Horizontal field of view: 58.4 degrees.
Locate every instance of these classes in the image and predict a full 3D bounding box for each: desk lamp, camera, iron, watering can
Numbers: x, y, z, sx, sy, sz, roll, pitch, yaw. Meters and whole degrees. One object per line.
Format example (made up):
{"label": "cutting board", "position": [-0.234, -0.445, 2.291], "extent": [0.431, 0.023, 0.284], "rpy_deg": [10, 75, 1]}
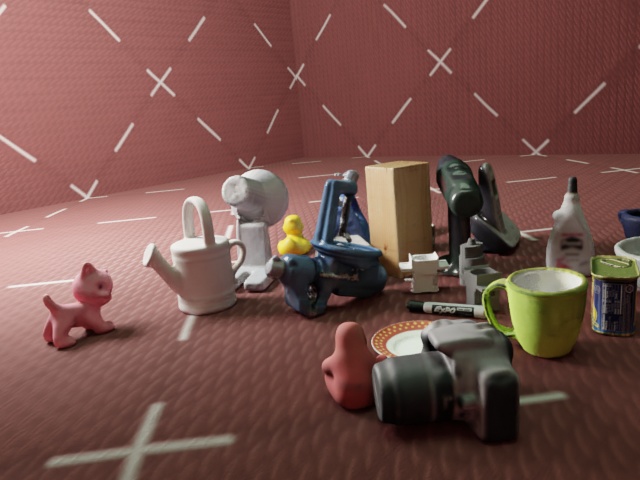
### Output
{"label": "desk lamp", "position": [-0.133, -0.029, 1.130], "extent": [0.117, 0.214, 0.203], "rpy_deg": [-2, 14, 11]}
{"label": "camera", "position": [0.122, 0.134, 0.595], "extent": [0.137, 0.101, 0.143], "rpy_deg": [-6, 13, -3]}
{"label": "iron", "position": [0.063, -0.050, 1.303], "extent": [0.118, 0.141, 0.258], "rpy_deg": [-2, 14, 12]}
{"label": "watering can", "position": [-0.210, 0.023, 0.980], "extent": [0.100, 0.194, 0.173], "rpy_deg": [4, 16, 34]}

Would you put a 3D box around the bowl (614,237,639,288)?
{"label": "bowl", "position": [0.537, 0.046, 0.868], "extent": [0.167, 0.075, 0.167], "rpy_deg": [-5, 13, 1]}

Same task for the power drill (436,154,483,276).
{"label": "power drill", "position": [0.255, -0.047, 1.074], "extent": [0.075, 0.208, 0.229], "rpy_deg": [-4, 13, 3]}

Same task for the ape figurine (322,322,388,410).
{"label": "ape figurine", "position": [0.039, 0.135, 0.641], "extent": [0.077, 0.092, 0.076], "rpy_deg": [0, 14, 20]}

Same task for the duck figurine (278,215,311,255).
{"label": "duck figurine", "position": [-0.061, -0.013, 1.313], "extent": [0.077, 0.086, 0.104], "rpy_deg": [-3, 14, 10]}

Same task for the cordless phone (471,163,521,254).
{"label": "cordless phone", "position": [0.364, -0.073, 1.193], "extent": [0.094, 0.185, 0.148], "rpy_deg": [1, 15, 25]}

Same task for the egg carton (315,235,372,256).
{"label": "egg carton", "position": [0.047, 0.037, 1.100], "extent": [0.107, 0.069, 0.150], "rpy_deg": [-7, 14, -10]}

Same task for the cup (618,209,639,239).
{"label": "cup", "position": [0.578, -0.006, 1.027], "extent": [0.092, 0.095, 0.117], "rpy_deg": [-9, 14, -14]}

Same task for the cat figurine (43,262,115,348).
{"label": "cat figurine", "position": [-0.380, 0.094, 0.913], "extent": [0.067, 0.118, 0.128], "rpy_deg": [6, 17, 38]}

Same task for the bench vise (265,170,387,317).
{"label": "bench vise", "position": [0.017, 0.005, 0.920], "extent": [0.121, 0.220, 0.208], "rpy_deg": [8, 19, 43]}

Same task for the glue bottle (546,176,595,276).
{"label": "glue bottle", "position": [0.430, -0.023, 0.983], "extent": [0.078, 0.173, 0.037], "rpy_deg": [-2, 14, 11]}
